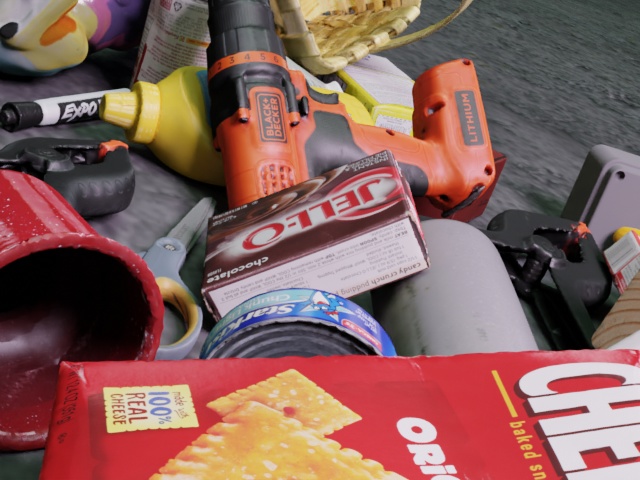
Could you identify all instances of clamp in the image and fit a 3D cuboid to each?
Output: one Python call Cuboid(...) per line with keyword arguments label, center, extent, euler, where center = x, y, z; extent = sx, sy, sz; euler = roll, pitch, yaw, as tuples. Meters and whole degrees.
Cuboid(label="clamp", center=(0.148, 0.026, 0.703), extent=(0.165, 0.036, 0.209), euler=(41, 27, 24))
Cuboid(label="clamp", center=(-0.163, -0.033, 0.579), extent=(0.120, 0.039, 0.171), euler=(23, 15, 5))

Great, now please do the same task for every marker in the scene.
Cuboid(label="marker", center=(-0.170, -0.089, 0.723), extent=(0.020, 0.020, 0.120), euler=(30, 25, 22))

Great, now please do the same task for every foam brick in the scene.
Cuboid(label="foam brick", center=(0.097, -0.046, 0.803), extent=(0.051, 0.053, 0.078), euler=(29, 23, 21))

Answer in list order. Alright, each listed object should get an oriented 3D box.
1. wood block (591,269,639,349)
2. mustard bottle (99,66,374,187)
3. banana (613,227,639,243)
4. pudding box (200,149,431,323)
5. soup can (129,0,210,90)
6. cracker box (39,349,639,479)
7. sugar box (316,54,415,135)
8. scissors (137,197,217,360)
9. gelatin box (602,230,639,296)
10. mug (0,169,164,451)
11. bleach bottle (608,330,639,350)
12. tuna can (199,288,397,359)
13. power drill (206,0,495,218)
Cuboid(label="wood block", center=(0.272, 0.067, 0.613), extent=(0.205, 0.091, 0.090), euler=(13, 29, -31))
Cuboid(label="mustard bottle", center=(-0.056, -0.076, 0.731), extent=(0.191, 0.058, 0.096), euler=(7, 46, -27))
Cuboid(label="banana", center=(0.302, 0.049, 0.773), extent=(0.198, 0.037, 0.069), euler=(32, 2, 8))
Cuboid(label="pudding box", center=(-0.004, 0.001, 0.559), extent=(0.113, 0.039, 0.090), euler=(-23, 23, 7))
Cuboid(label="soup can", center=(-0.098, -0.137, 0.782), extent=(0.068, 0.102, 0.068), euler=(17, 23, -7))
Cuboid(label="cracker box", center=(0.022, 0.100, 0.319), extent=(0.213, 0.072, 0.164), euler=(-1, 26, -6))
Cuboid(label="sugar box", center=(0.049, -0.125, 0.952), extent=(0.093, 0.048, 0.176), euler=(9, 22, -26))
Cuboid(label="scissors", center=(-0.101, 0.007, 0.569), extent=(0.096, 0.016, 0.202), euler=(15, 23, -12))
Cuboid(label="gelatin box", center=(0.227, 0.042, 0.708), extent=(0.073, 0.030, 0.089), euler=(44, 19, -14))
Cuboid(label="mug", center=(-0.115, 0.028, 0.433), extent=(0.082, 0.093, 0.117), euler=(38, -2, 46))
Cuboid(label="bleach bottle", center=(0.165, 0.130, 0.406), extent=(0.068, 0.102, 0.251), euler=(53, 10, -26))
Cuboid(label="tuna can", center=(-0.009, 0.063, 0.428), extent=(0.086, 0.086, 0.033), euler=(18, 21, -6))
Cuboid(label="power drill", center=(0.016, -0.088, 0.703), extent=(0.187, 0.057, 0.184), euler=(1, 71, -25))
